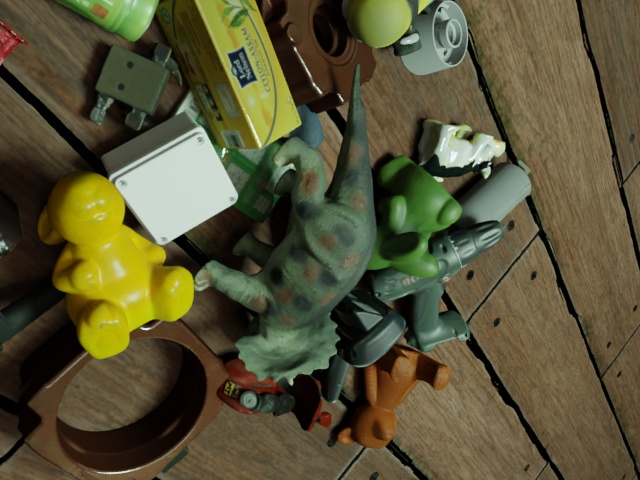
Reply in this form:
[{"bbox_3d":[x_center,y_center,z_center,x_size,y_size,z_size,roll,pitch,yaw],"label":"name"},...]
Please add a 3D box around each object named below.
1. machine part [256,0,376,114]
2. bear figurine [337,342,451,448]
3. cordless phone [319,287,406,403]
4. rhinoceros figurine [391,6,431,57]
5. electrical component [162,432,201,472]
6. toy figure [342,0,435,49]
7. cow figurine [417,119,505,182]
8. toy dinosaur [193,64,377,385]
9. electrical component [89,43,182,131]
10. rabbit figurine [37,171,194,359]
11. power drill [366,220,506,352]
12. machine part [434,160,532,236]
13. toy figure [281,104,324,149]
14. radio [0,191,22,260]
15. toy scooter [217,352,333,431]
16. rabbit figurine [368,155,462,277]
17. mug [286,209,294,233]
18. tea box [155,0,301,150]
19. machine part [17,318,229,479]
[{"bbox_3d":[0.000,-0.243,0.636,0.179,0.056,0.179,3,86,-48],"label":"machine part"},{"bbox_3d":[0.115,0.275,0.903,0.120,0.132,0.195,21,89,-22],"label":"bear figurine"},{"bbox_3d":[0.042,0.170,0.795,0.089,0.147,0.184,8,100,-28],"label":"cordless phone"},{"bbox_3d":[0.095,-0.335,0.695,0.112,0.073,0.190,-40,125,-19],"label":"rhinoceros figurine"},{"bbox_3d":[-0.202,0.268,0.709,0.094,0.063,0.021,-38,124,-8],"label":"electrical component"},{"bbox_3d":[0.099,-0.297,0.617,0.180,0.089,0.082,-45,108,-14],"label":"toy figure"},{"bbox_3d":[0.229,-0.135,0.868,0.167,0.068,0.098,5,109,-33],"label":"cow figurine"},{"bbox_3d":[-0.008,0.017,0.636,0.404,0.192,0.131,-54,175,25],"label":"toy dinosaur"},{"bbox_3d":[-0.193,-0.162,0.574,0.078,0.045,0.102,17,94,-10],"label":"electrical component"},{"bbox_3d":[-0.216,0.002,0.540,0.122,0.163,0.173,-27,134,-24],"label":"rabbit figurine"},{"bbox_3d":[0.200,0.082,0.882,0.232,0.086,0.207,-19,132,-2],"label":"power drill"},{"bbox_3d":[0.284,-0.057,0.929,0.243,0.079,0.079,-39,125,-19],"label":"machine part"},{"bbox_3d":[-0.048,-0.176,0.661,0.058,0.064,0.154,-22,121,16],"label":"toy figure"},{"bbox_3d":[-0.371,0.037,0.460,0.229,0.131,0.073,-47,126,-12],"label":"radio"},{"bbox_3d":[-0.056,0.216,0.750,0.183,0.135,0.075,18,98,-37],"label":"toy scooter"},{"bbox_3d":[0.120,-0.011,0.800,0.170,0.159,0.121,-42,137,3],"label":"rabbit figurine"},{"bbox_3d":[-0.002,-0.002,0.751,0.109,0.081,0.107,3,116,-43],"label":"mug"},{"bbox_3d":[-0.098,-0.188,0.583,0.068,0.098,0.169,-37,121,-29],"label":"tea box"},{"bbox_3d":[-0.230,0.177,0.643,0.201,0.087,0.201,-44,128,-14],"label":"machine part"}]
